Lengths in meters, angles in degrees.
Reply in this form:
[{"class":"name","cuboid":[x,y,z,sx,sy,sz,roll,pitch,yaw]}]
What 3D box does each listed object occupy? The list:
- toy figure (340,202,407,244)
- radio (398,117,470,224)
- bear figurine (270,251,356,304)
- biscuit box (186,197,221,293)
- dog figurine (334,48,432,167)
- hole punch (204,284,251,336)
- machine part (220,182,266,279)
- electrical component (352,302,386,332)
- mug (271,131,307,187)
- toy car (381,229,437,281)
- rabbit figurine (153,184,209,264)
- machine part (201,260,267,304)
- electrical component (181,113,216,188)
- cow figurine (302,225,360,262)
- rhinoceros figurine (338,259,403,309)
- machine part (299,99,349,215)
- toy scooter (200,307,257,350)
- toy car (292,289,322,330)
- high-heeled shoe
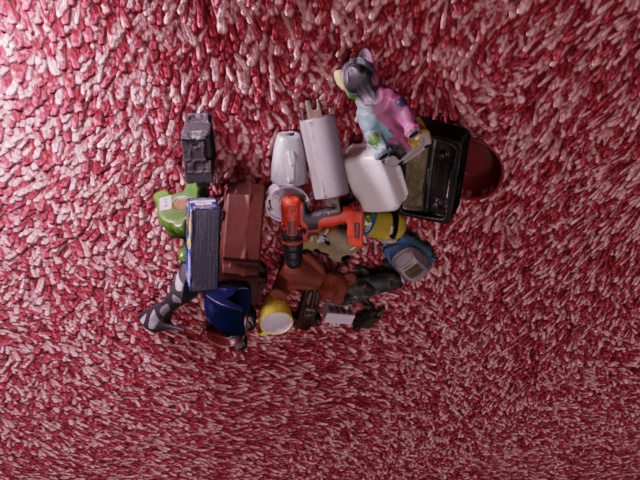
[{"class":"toy figure","cuboid":[0.127,-0.046,1.300,0.180,0.082,0.089,22,123,-22]},{"class":"radio","cuboid":[0.253,-0.150,1.203,0.131,0.073,0.229,17,135,21]},{"class":"bear figurine","cuboid":[-0.012,0.111,1.360,0.196,0.132,0.120,29,117,-8]},{"class":"biscuit box","cuboid":[-0.246,0.013,1.122,0.063,0.059,0.202,-4,120,-23]},{"class":"dog figurine","cuboid":[0.118,-0.266,1.068,0.108,0.219,0.191,-33,166,21]},{"class":"hole punch","cuboid":[-0.234,0.175,1.349,0.116,0.092,0.142,2,135,-4]},{"class":"machine part","cuboid":[-0.168,-0.018,1.171,0.087,0.201,0.201,6,84,-6]},{"class":"electrical component","cuboid":[0.133,0.222,1.554,0.078,0.045,0.102,-2,140,-47]},{"class":"mug","cuboid":[-0.067,-0.172,1.148,0.081,0.110,0.107,-1,116,-2]},{"class":"toy car","cuboid":[0.236,0.050,1.386,0.109,0.103,0.161,-37,128,19]},{"class":"rabbit figurine","cuboid":[-0.282,-0.025,1.217,0.121,0.159,0.170,-22,146,-4]},{"class":"machine part","cuboid":[-0.222,0.111,1.387,0.179,0.056,0.179,-4,131,-5]},{"class":"electrical component","cuboid":[-0.246,-0.177,1.100,0.058,0.115,0.134,-1,130,-4]},{"class":"cow figurine","cuboid":[-0.003,-0.004,1.314,0.195,0.086,0.127,26,115,-29]},{"class":"rhinoceros figurine","cuboid":[0.127,0.123,1.454,0.190,0.073,0.112,-19,141,4]},{"class":"machine part","cuboid":[0.011,-0.173,1.128,0.079,0.079,0.243,-12,101,0]},{"class":"toy scooter","cuboid":[-0.255,0.243,1.482,0.135,0.075,0.183,9,132,-16]},{"class":"toy car","cuboid":[-0.027,0.176,1.480,0.089,0.053,0.202,7,129,-12]},{"class":"high-heeled shoe","cuboid":[-0.398,0.136,1.388,0.145,0.086,0.248,19,110,13]}]
